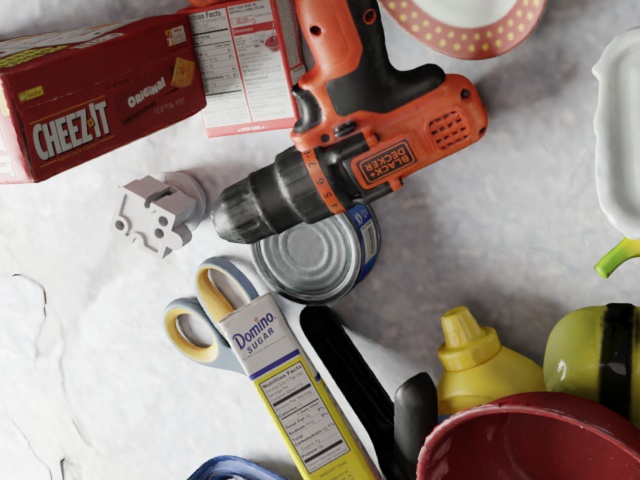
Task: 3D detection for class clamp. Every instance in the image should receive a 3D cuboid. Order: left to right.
[{"bbox_3d":[0.054,0.140,0.725,0.165,0.036,0.210,37,154,57],"label":"clamp"}]

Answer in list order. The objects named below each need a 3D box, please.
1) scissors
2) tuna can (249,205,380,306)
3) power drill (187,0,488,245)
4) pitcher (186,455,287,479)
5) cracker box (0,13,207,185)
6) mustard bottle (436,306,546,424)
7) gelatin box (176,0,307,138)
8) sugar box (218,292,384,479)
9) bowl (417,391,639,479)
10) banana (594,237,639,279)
[{"bbox_3d":[-0.050,0.108,0.796,0.096,0.016,0.202,-21,100,31],"label":"scissors"},{"bbox_3d":[-0.005,0.001,0.723,0.086,0.033,0.086,9,113,21],"label":"tuna can"},{"bbox_3d":[-0.015,-0.098,0.629,0.184,0.057,0.187,-26,119,9],"label":"power drill"},{"bbox_3d":[-0.036,0.271,0.763,0.243,0.144,0.149,16,120,33],"label":"pitcher"},{"bbox_3d":[-0.206,-0.086,0.688,0.214,0.163,0.072,1,112,34],"label":"cracker box"},{"bbox_3d":[0.123,0.132,0.700,0.096,0.058,0.191,-14,104,45],"label":"mustard bottle"},{"bbox_3d":[-0.047,-0.115,0.699,0.073,0.030,0.089,-4,107,27],"label":"gelatin box"},{"bbox_3d":[-0.007,0.120,0.713,0.048,0.093,0.176,-32,87,-3],"label":"sugar box"},{"bbox_3d":[0.140,0.142,0.616,0.162,0.055,0.162,17,130,21],"label":"bowl"},{"bbox_3d":[0.258,0.010,0.589,0.198,0.037,0.069,12,81,29],"label":"banana"}]
